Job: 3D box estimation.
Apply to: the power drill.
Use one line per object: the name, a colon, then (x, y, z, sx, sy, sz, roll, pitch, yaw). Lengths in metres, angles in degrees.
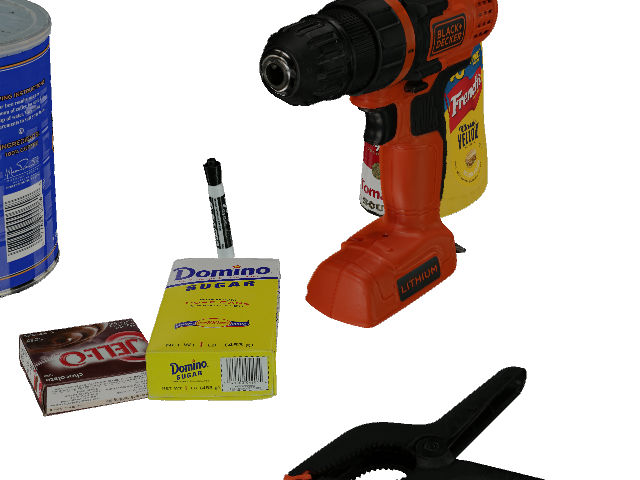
power drill: (0.032, -0.049, 0.596, 0.057, 0.188, 0.184, 24, 34, 33)

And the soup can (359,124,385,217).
soup can: (0.076, -0.082, 1.080, 0.068, 0.102, 0.068, 3, 31, -2)

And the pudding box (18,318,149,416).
pudding box: (-0.211, 0.115, 0.979, 0.113, 0.039, 0.090, -9, 28, -26)

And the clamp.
clamp: (0.078, 0.147, 0.728, 0.210, 0.036, 0.164, -6, 28, -4)

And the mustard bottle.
mustard bottle: (0.099, -0.121, 0.874, 0.058, 0.191, 0.096, 14, 32, 36)

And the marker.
marker: (-0.112, -0.034, 1.176, 0.020, 0.121, 0.020, -5, 28, 3)

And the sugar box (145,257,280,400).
sugar box: (-0.079, 0.063, 0.832, 0.093, 0.048, 0.176, 0, 23, -2)

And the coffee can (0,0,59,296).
coffee can: (-0.194, -0.052, 0.572, 0.103, 0.140, 0.103, 4, 28, -2)
